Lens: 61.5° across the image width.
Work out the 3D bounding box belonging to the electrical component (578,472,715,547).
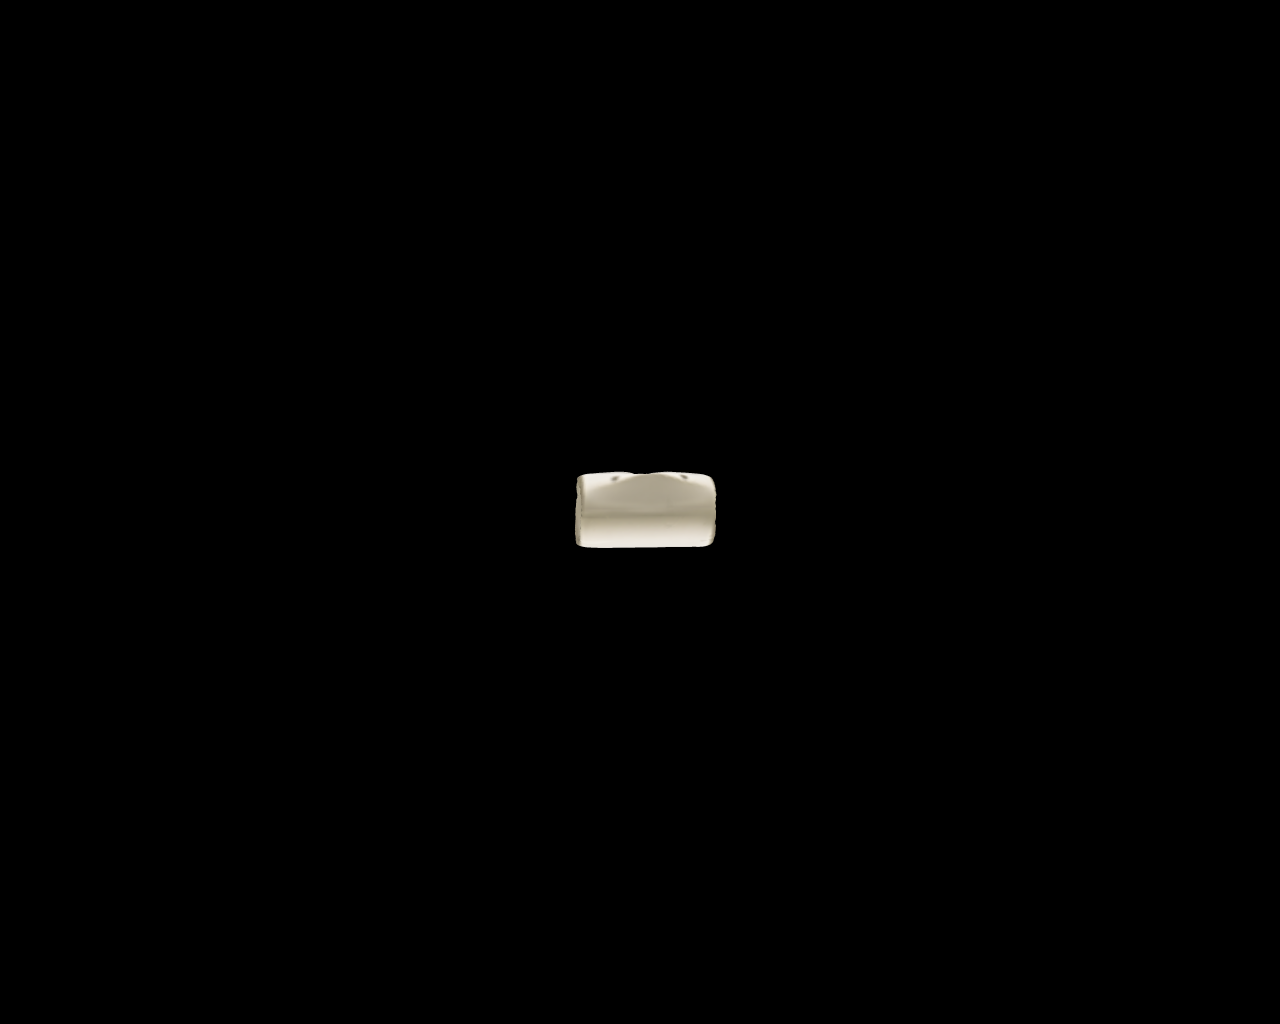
[{"bbox_3d":[0.001,-0.003,0.650,0.077,0.043,0.079,0,4,-7],"label":"electrical component"}]
